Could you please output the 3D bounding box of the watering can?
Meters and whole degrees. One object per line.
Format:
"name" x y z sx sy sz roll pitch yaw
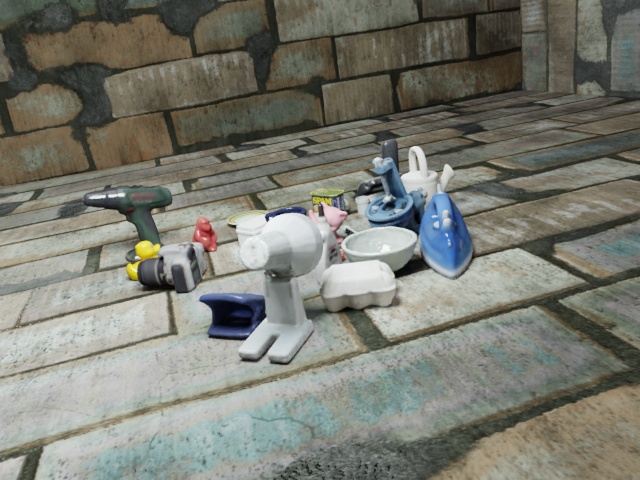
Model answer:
"watering can" 0.277 -0.161 1.556 0.173 0.194 0.100 -19 22 -27

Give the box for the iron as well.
"iron" 0.277 -0.029 1.263 0.118 0.141 0.258 -6 20 8

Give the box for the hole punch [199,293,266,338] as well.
"hole punch" -0.163 0.126 1.091 0.108 0.091 0.101 -1 21 21

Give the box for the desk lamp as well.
"desk lamp" -0.071 0.073 1.016 0.117 0.214 0.203 -1 21 21

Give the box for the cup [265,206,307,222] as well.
"cup" -0.086 -0.030 1.494 0.117 0.095 0.092 -1 21 22

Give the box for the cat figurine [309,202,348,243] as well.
"cat figurine" 0.014 -0.045 1.459 0.067 0.118 0.127 -23 24 -35

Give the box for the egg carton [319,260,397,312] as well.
"egg carton" 0.074 0.090 1.125 0.150 0.069 0.107 -7 19 4

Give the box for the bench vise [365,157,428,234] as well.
"bench vise" 0.182 -0.110 1.414 0.121 0.220 0.208 2 22 29

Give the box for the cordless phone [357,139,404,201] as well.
"cordless phone" 0.182 -0.208 1.744 0.148 0.185 0.094 -14 20 -15

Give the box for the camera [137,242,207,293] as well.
"camera" -0.353 0.057 1.354 0.136 0.101 0.143 -6 19 7

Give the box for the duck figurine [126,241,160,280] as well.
"duck figurine" -0.441 0.047 1.443 0.105 0.086 0.077 -25 25 -38

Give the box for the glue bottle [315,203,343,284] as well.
"glue bottle" 0.011 0.004 1.235 0.037 0.173 0.078 2 22 28

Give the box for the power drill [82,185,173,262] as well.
"power drill" -0.508 -0.053 1.568 0.230 0.209 0.075 -20 22 -29

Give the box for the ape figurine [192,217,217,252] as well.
"ape figurine" -0.315 -0.018 1.562 0.076 0.092 0.078 2 22 28

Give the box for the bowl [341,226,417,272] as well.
"bowl" 0.133 0.032 1.255 0.167 0.075 0.167 -8 19 3
